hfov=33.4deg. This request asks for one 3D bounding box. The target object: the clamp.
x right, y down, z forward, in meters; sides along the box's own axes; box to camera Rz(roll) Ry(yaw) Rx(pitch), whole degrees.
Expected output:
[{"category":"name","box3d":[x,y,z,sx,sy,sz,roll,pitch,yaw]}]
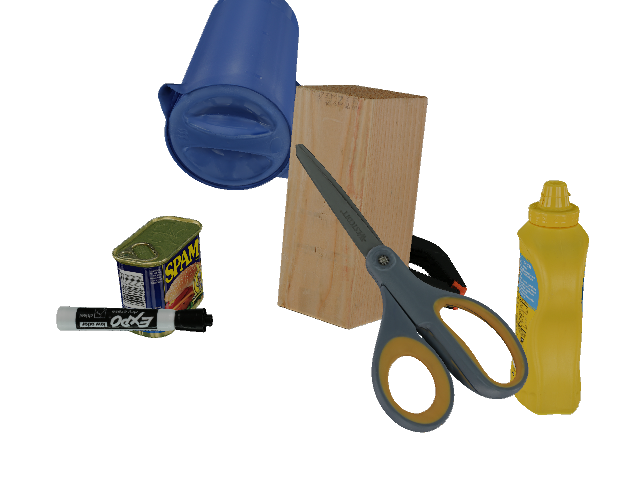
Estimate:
[{"category":"clamp","box3d":[0.075,0.014,1.244,0.164,0.036,0.210,-23,52,-40]}]

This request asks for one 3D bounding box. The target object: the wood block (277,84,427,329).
[{"category":"wood block","box3d":[0.028,-0.035,0.985,0.090,0.206,0.090,16,17,36]}]

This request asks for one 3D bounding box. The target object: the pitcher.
[{"category":"pitcher","box3d":[-0.077,-0.172,1.178,0.145,0.149,0.242,-7,39,12]}]

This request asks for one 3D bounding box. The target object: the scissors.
[{"category":"scissors","box3d":[0.029,0.031,0.625,0.202,0.096,0.016,40,-21,17]}]

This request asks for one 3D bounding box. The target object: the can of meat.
[{"category":"can of meat","box3d":[-0.155,0.035,1.043,0.057,0.084,0.102,9,27,19]}]

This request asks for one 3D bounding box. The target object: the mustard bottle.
[{"category":"mustard bottle","box3d":[0.194,0.044,0.905,0.058,0.192,0.096,-1,18,2]}]

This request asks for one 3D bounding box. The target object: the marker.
[{"category":"marker","box3d":[-0.144,0.061,0.833,0.121,0.020,0.020,0,0,4]}]
